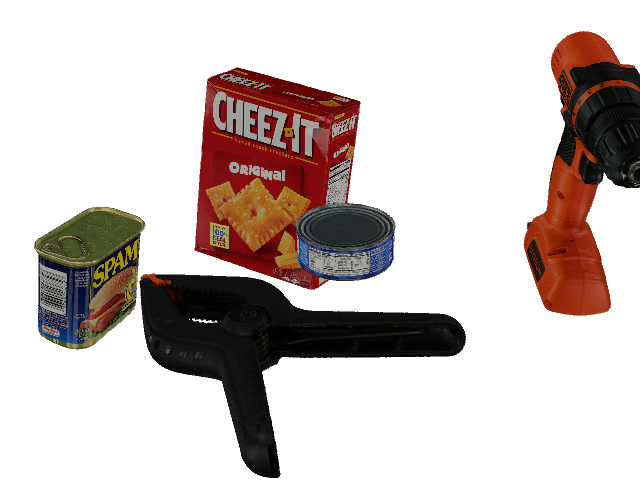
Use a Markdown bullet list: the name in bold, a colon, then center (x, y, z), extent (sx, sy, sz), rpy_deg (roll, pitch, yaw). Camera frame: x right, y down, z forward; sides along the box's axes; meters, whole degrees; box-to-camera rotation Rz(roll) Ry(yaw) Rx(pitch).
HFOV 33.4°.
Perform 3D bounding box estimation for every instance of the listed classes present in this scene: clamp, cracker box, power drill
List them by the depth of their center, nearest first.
- **clamp**: center (-0.030, 0.057, 0.640), extent (0.164, 0.036, 0.210), rpy_deg (-22, 30, -34)
- **power drill**: center (0.200, -0.039, 0.789), extent (0.057, 0.188, 0.184), rpy_deg (3, 35, -1)
- **cracker box**: center (-0.053, -0.068, 1.201), extent (0.164, 0.214, 0.072), rpy_deg (19, 28, 23)

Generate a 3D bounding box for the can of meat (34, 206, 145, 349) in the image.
- **can of meat**: center (-0.192, 0.031, 0.891), extent (0.057, 0.084, 0.102), rpy_deg (17, 27, 16)

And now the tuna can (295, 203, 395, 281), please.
- **tuna can**: center (0.022, 0.001, 0.921), extent (0.086, 0.034, 0.086), rpy_deg (-1, 28, 0)
